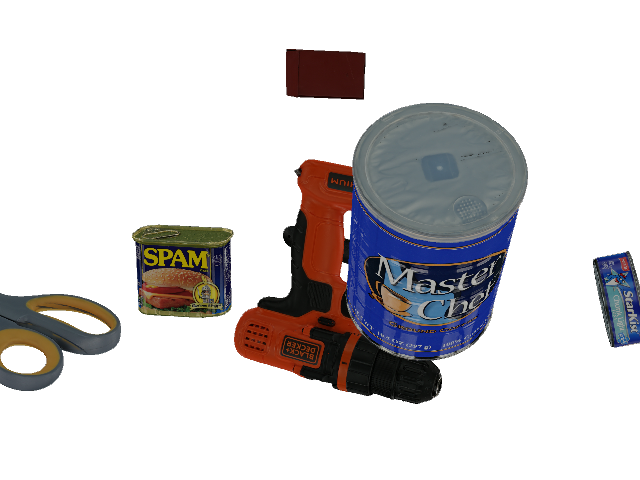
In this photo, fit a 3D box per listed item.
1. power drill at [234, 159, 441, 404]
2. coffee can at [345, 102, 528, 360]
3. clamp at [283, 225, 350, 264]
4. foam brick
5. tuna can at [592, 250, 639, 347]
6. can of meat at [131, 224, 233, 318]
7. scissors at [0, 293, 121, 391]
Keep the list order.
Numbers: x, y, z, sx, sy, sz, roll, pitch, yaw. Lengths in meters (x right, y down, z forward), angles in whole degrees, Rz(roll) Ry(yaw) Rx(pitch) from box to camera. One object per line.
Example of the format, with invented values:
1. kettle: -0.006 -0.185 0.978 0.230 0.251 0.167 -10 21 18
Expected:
1. power drill: 0.029 0.034 0.905 0.184 0.187 0.057 14 0 15
2. coffee can: 0.069 -0.003 0.678 0.103 0.103 0.140 0 -36 -1
3. clamp: 0.069 0.020 1.246 0.164 0.036 0.210 -21 51 -38
4. foam brick: 0.005 -0.181 1.165 0.078 0.051 0.053 0 11 -16
5. tuna can: 0.276 0.055 0.983 0.034 0.086 0.086 -11 -2 12
6. can of meat: -0.142 0.032 1.112 0.102 0.084 0.057 3 16 9
7. scissors: -0.232 0.051 0.706 0.202 0.016 0.096 11 34 12
